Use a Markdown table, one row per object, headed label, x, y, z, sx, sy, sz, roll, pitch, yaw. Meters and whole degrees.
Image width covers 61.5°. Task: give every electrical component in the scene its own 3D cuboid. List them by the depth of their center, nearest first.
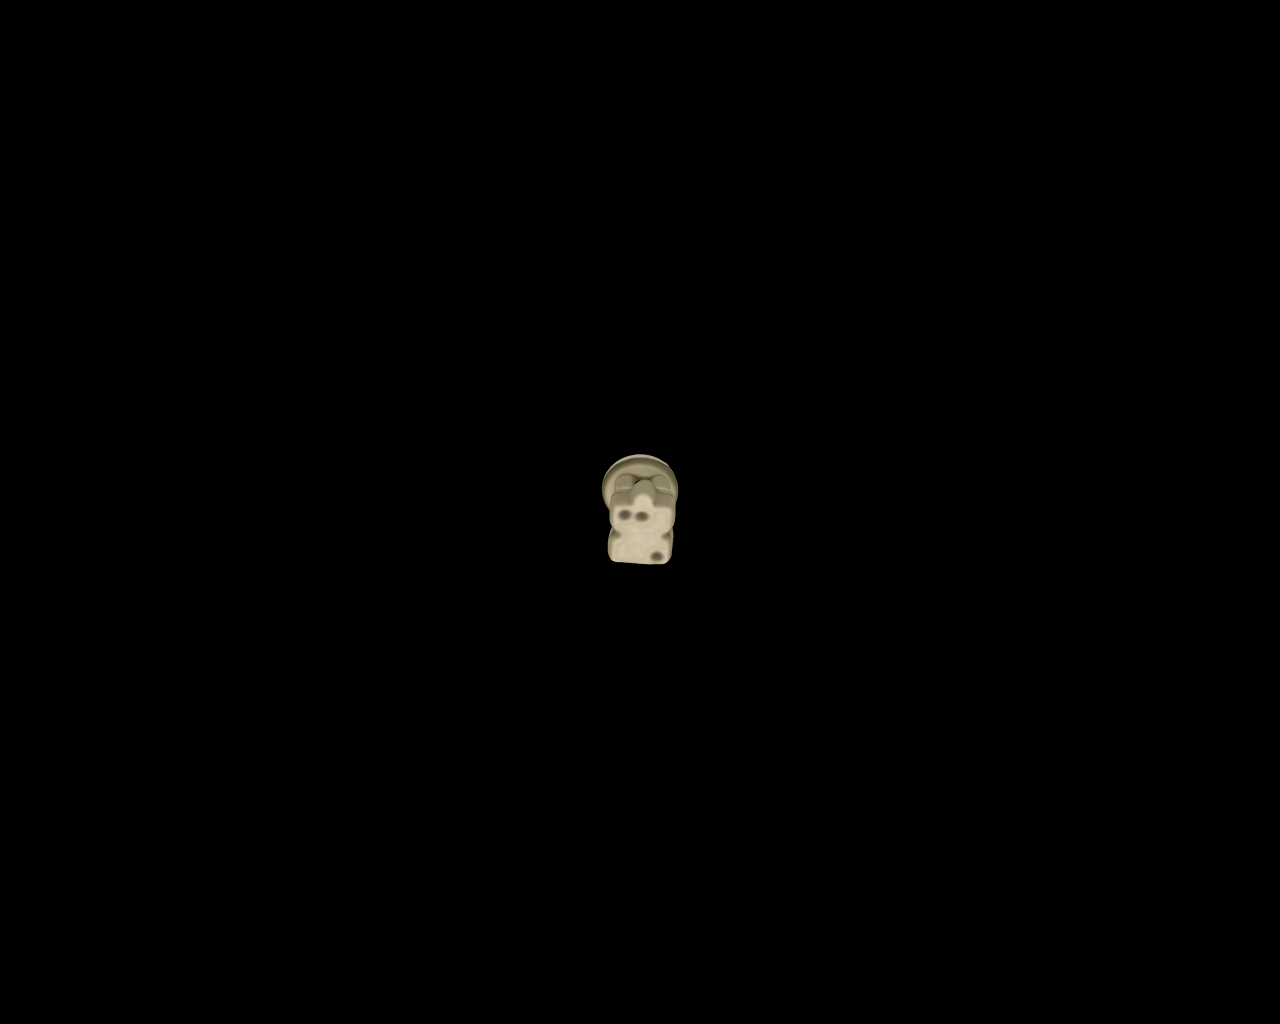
| label | x | y | z | sx | sy | sz | roll | pitch | yaw |
| --- | --- | --- | --- | --- | --- | --- | --- | --- | --- |
| electrical component | 0.001 | -0.003 | 0.650 | 0.048 | 0.066 | 0.055 | 3 | 36 | -2 |
